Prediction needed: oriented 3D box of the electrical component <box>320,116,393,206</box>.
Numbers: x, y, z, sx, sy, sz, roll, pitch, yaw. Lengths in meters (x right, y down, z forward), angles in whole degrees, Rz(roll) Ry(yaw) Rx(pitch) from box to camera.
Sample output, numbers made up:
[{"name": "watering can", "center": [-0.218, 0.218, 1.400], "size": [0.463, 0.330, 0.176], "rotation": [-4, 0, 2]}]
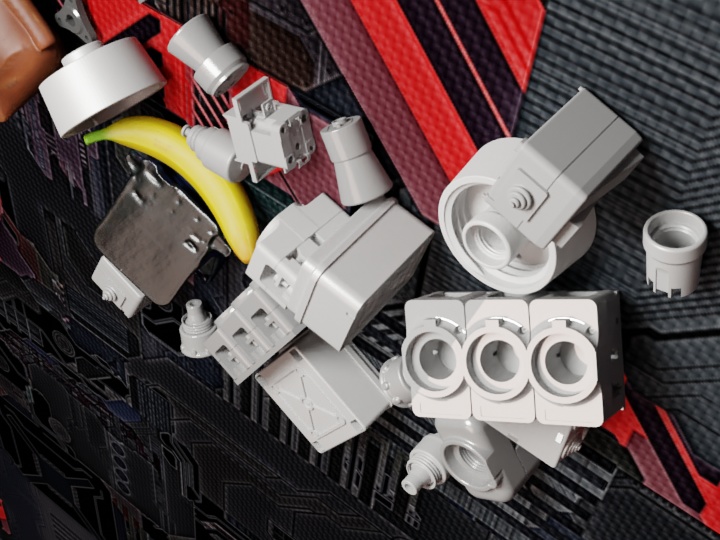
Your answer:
[{"name": "electrical component", "center": [-0.005, -0.089, 0.854], "size": [0.044, 0.044, 0.065], "rotation": [-1, 117, 47]}]

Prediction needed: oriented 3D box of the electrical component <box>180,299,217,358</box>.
[{"name": "electrical component", "center": [-0.177, 0.062, 1.181], "size": [0.048, 0.048, 0.062], "rotation": [19, 129, 35]}]

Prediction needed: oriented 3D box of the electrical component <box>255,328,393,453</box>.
[{"name": "electrical component", "center": [-0.035, 0.116, 1.066], "size": [0.108, 0.056, 0.109], "rotation": [49, 145, -1]}]

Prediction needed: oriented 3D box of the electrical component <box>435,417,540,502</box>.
[{"name": "electrical component", "center": [0.110, 0.153, 0.944], "size": [0.054, 0.059, 0.095], "rotation": [-3, 121, 48]}]

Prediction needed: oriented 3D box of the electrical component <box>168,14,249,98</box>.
[{"name": "electrical component", "center": [-0.126, -0.178, 0.895], "size": [0.055, 0.045, 0.045], "rotation": [48, 145, 1]}]

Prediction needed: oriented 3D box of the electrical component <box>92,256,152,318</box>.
[{"name": "electrical component", "center": [-0.233, 0.000, 1.134], "size": [0.061, 0.096, 0.061], "rotation": [47, 144, 2]}]

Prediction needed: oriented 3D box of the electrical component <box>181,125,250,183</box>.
[{"name": "electrical component", "center": [-0.129, -0.109, 0.967], "size": [0.078, 0.040, 0.040], "rotation": [31, 142, 24]}]

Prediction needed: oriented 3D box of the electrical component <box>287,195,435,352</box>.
[{"name": "electrical component", "center": [0.000, 0.000, 0.869], "size": [0.057, 0.113, 0.078], "rotation": [38, 144, 10]}]

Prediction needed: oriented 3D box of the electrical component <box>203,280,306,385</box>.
[{"name": "electrical component", "center": [-0.081, 0.038, 1.012], "size": [0.061, 0.089, 0.150], "rotation": [49, 145, 0]}]

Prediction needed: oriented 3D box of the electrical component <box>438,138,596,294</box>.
[{"name": "electrical component", "center": [0.106, -0.033, 0.769], "size": [0.108, 0.060, 0.108], "rotation": [28, 140, 27]}]

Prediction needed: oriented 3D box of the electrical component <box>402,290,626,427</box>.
[{"name": "electrical component", "center": [0.112, 0.063, 0.795], "size": [0.150, 0.062, 0.089], "rotation": [-1, 97, 31]}]

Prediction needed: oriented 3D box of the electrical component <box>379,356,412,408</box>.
[{"name": "electrical component", "center": [0.051, 0.094, 0.965], "size": [0.048, 0.048, 0.062], "rotation": [51, 138, -4]}]

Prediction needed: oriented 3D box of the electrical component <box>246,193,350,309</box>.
[{"name": "electrical component", "center": [-0.051, -0.020, 0.925], "size": [0.056, 0.089, 0.050], "rotation": [42, 145, 9]}]

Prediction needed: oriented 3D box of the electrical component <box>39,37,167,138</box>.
[{"name": "electrical component", "center": [-0.237, -0.171, 0.971], "size": [0.108, 0.108, 0.060], "rotation": [-18, 103, 53]}]

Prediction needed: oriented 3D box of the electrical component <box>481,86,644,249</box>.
[{"name": "electrical component", "center": [0.129, -0.059, 0.688], "size": [0.061, 0.096, 0.061], "rotation": [42, 144, 8]}]

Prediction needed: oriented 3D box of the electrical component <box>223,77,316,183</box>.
[{"name": "electrical component", "center": [-0.074, -0.115, 0.902], "size": [0.064, 0.042, 0.081], "rotation": [17, 135, 33]}]

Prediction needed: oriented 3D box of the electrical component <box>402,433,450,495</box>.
[{"name": "electrical component", "center": [0.065, 0.187, 1.022], "size": [0.043, 0.062, 0.043], "rotation": [28, 140, 27]}]

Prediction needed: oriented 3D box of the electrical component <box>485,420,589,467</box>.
[{"name": "electrical component", "center": [0.143, 0.101, 0.868], "size": [0.100, 0.048, 0.099], "rotation": [33, 142, 22]}]

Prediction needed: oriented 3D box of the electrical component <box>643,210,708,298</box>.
[{"name": "electrical component", "center": [0.206, -0.010, 0.704], "size": [0.040, 0.040, 0.046], "rotation": [23, 144, 32]}]
